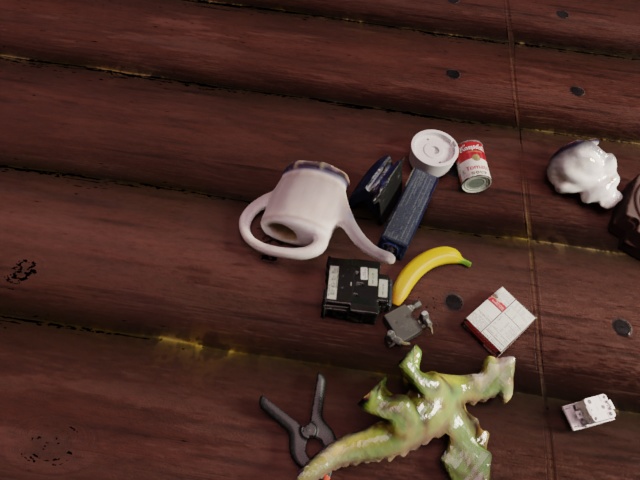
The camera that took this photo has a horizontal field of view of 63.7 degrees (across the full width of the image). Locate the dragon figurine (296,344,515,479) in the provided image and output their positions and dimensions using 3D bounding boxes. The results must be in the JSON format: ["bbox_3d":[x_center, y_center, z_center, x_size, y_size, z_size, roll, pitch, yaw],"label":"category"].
[{"bbox_3d":[0.178,0.320,0.843,0.244,0.120,0.416,43,66,12],"label":"dragon figurine"}]

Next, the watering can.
[{"bbox_3d":[0.003,-0.052,1.038,0.348,0.102,0.229,7,58,23],"label":"watering can"}]

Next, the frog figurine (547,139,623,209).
[{"bbox_3d":[0.591,-0.138,1.146,0.136,0.122,0.162,-26,68,19],"label":"frog figurine"}]
